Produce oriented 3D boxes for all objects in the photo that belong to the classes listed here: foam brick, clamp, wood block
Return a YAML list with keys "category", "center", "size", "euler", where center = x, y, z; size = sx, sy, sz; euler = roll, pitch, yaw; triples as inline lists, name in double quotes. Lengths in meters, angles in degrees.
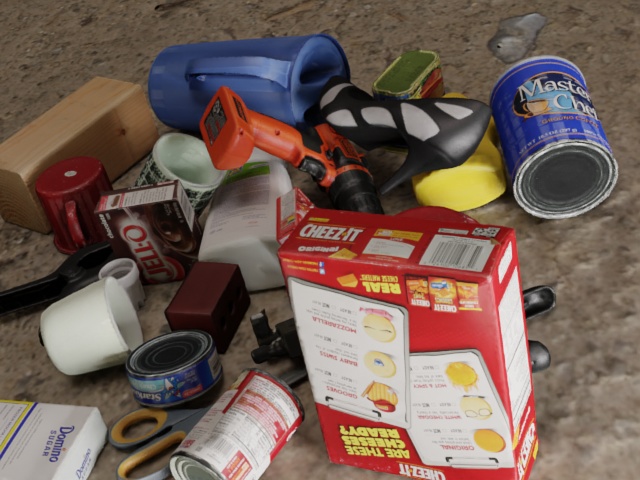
- category: "foam brick"
  center: [-0.108, 0.065, 1.041]
  size: [0.051, 0.053, 0.078]
  euler: [1, 39, 22]
- category: "clamp"
  center: [0.107, 0.086, 0.925]
  size: [0.210, 0.036, 0.164]
  euler: [-11, 11, 24]
- category: "wood block"
  center: [-0.307, -0.109, 1.322]
  size: [0.090, 0.091, 0.205]
  euler: [15, 45, 35]
- category: "clamp"
  center: [-0.272, 0.047, 1.141]
  size: [0.120, 0.039, 0.171]
  euler: [17, 40, 30]

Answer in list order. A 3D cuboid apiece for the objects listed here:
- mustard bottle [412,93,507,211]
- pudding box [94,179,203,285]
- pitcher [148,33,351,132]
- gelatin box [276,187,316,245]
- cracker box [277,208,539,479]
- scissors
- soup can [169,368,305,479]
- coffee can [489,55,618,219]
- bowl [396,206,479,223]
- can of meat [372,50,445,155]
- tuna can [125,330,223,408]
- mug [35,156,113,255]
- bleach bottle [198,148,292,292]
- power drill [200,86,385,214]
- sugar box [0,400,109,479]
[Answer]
- category: "mustard bottle"
  center: [0.150, -0.108, 1.173]
  size: [0.096, 0.058, 0.191]
  euler: [-14, 34, 14]
- category: "pudding box"
  center: [-0.171, -0.006, 1.109]
  size: [0.090, 0.113, 0.039]
  euler: [-9, 40, 10]
- category: "pitcher"
  center: [-0.098, -0.189, 1.312]
  size: [0.243, 0.149, 0.144]
  euler: [6, 41, 33]
- category: "gelatin box"
  center: [-0.007, 0.001, 1.057]
  size: [0.030, 0.089, 0.073]
  euler: [-31, 30, 19]
- category: "cracker box"
  center: [0.072, 0.084, 0.805]
  size: [0.164, 0.213, 0.072]
  euler: [6, 38, 27]
- category: "scissors"
  center: [-0.104, 0.149, 0.956]
  size: [0.201, 0.016, 0.096]
  euler: [-35, 40, -25]
- category: "soup can"
  center: [-0.067, 0.164, 0.876]
  size: [0.069, 0.068, 0.102]
  euler: [12, 44, 33]
- category: "coffee can"
  center: [0.234, -0.106, 1.082]
  size: [0.103, 0.103, 0.140]
  euler: [-11, 44, 6]
- category: "bowl"
  center: [0.102, 0.015, 1.026]
  size: [0.162, 0.055, 0.162]
  euler: [-10, 36, 7]
- category: "can of meat"
  center: [0.106, -0.163, 1.245]
  size: [0.058, 0.084, 0.102]
  euler: [13, 45, 32]
- category: "tuna can"
  center: [-0.134, 0.117, 0.980]
  size: [0.086, 0.034, 0.086]
  euler: [-12, 22, 5]
- category: "mug"
  center: [-0.275, -0.036, 1.218]
  size: [0.093, 0.081, 0.117]
  euler: [-13, 35, 3]
- category: "bleach bottle"
  center: [-0.067, -0.044, 1.167]
  size: [0.102, 0.068, 0.250]
  euler: [-9, 34, 10]
- category: "power drill"
  center: [-0.027, -0.083, 1.127]
  size: [0.187, 0.057, 0.184]
  euler: [20, 27, -31]
- category: "sugar box"
  center: [-0.286, 0.188, 0.948]
  size: [0.176, 0.048, 0.093]
  euler: [4, 40, 19]
